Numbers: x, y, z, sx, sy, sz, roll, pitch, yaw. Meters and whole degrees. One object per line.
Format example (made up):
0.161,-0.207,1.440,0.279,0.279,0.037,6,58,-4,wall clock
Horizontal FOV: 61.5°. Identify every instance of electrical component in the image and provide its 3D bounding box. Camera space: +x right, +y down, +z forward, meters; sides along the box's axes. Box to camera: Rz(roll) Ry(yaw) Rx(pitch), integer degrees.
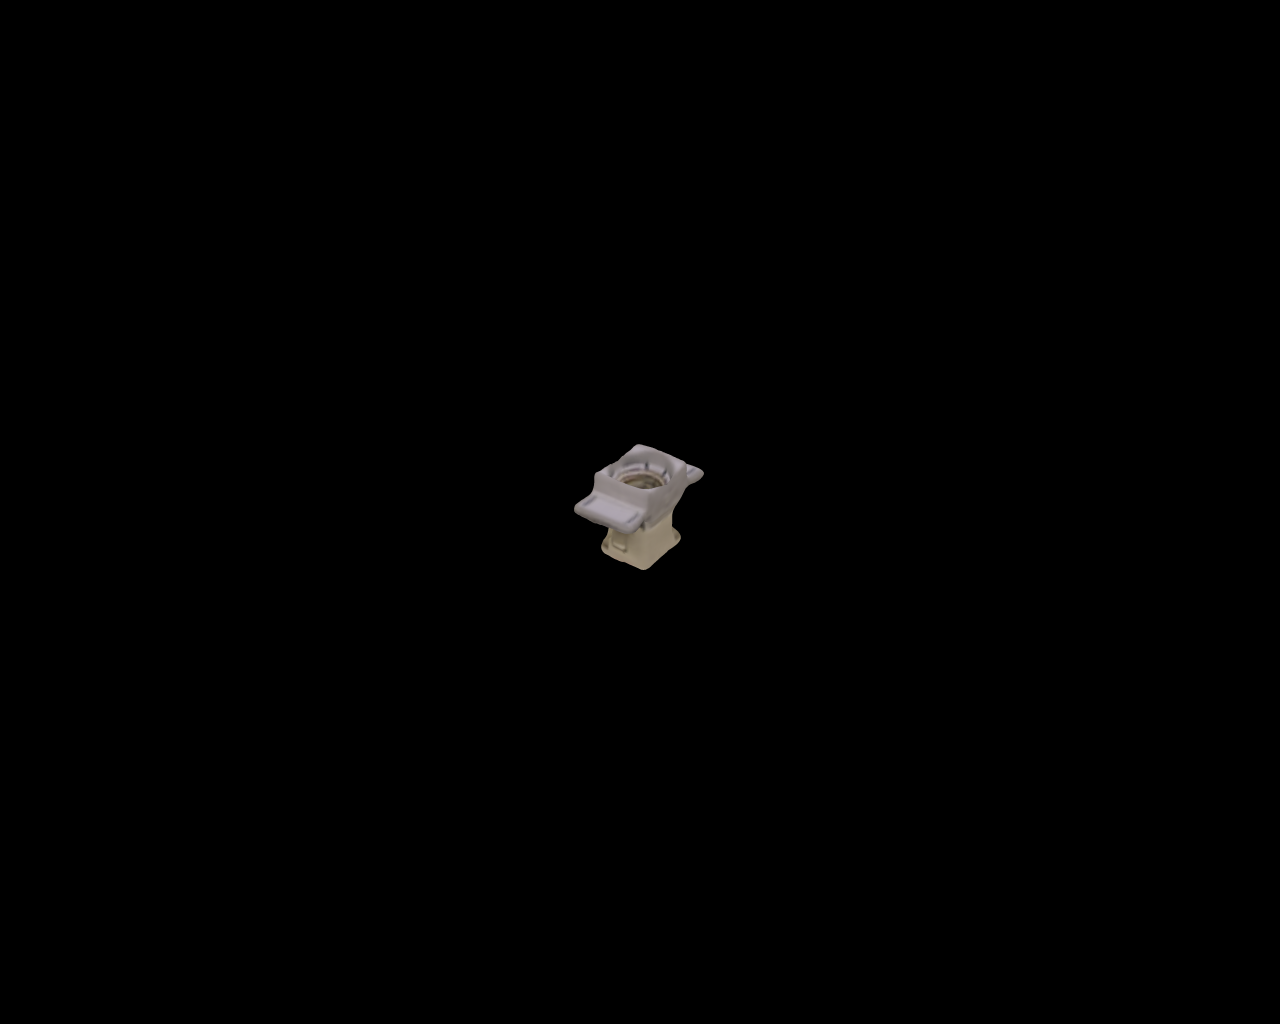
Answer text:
0.001,-0.003,0.650,0.042,0.063,0.081,22,40,30,electrical component
